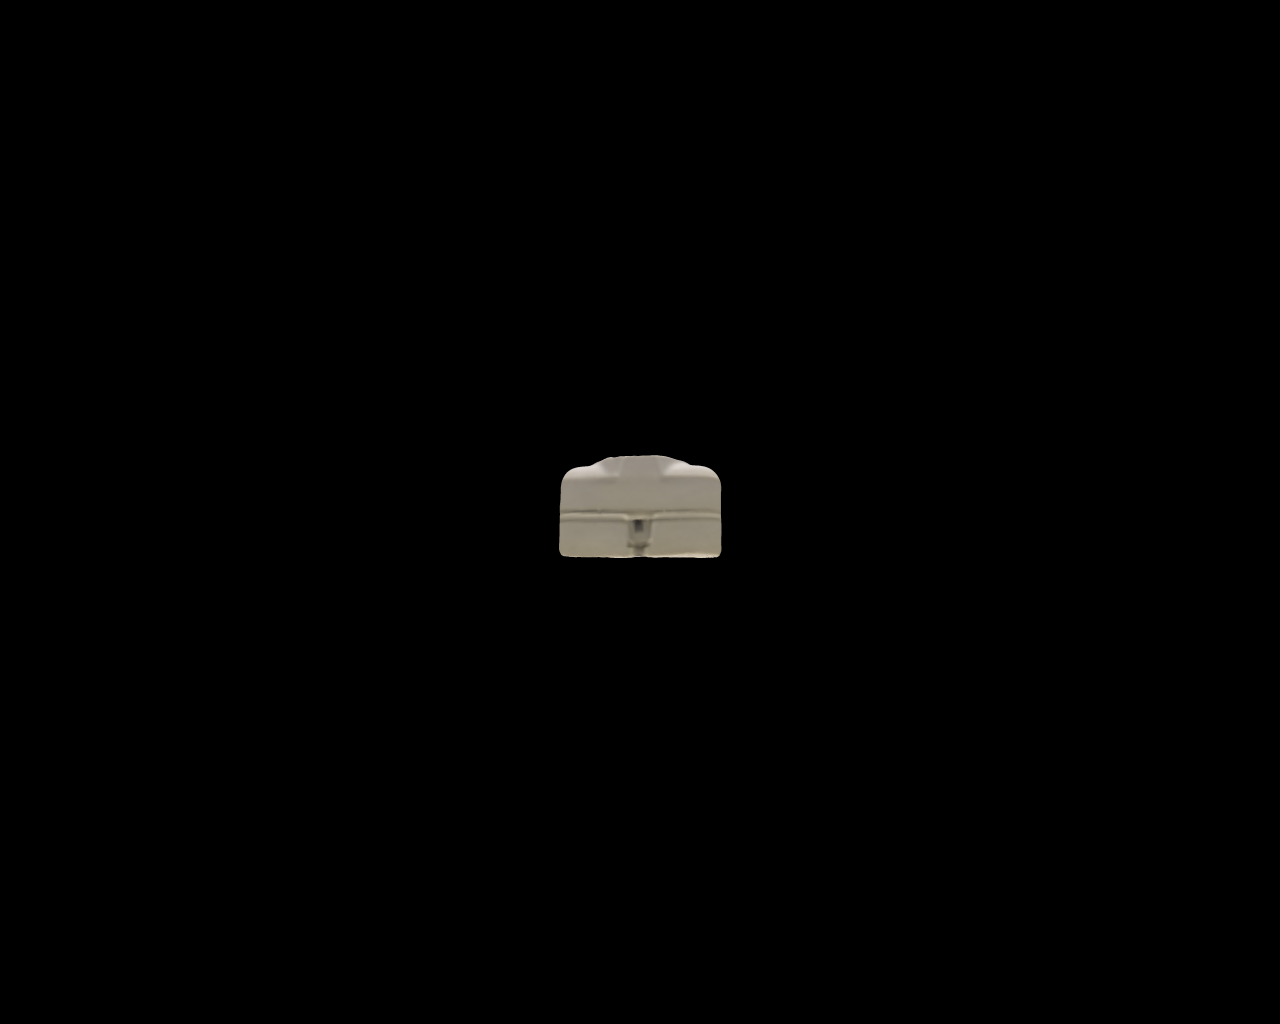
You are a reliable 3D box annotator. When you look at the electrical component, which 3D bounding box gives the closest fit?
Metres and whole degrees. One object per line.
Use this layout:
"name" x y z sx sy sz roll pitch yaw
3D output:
"electrical component" 0.001 -0.003 0.650 0.095 0.059 0.053 0 -4 2
